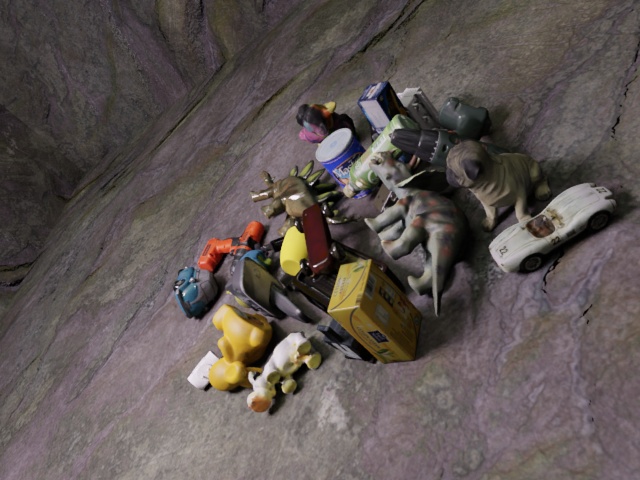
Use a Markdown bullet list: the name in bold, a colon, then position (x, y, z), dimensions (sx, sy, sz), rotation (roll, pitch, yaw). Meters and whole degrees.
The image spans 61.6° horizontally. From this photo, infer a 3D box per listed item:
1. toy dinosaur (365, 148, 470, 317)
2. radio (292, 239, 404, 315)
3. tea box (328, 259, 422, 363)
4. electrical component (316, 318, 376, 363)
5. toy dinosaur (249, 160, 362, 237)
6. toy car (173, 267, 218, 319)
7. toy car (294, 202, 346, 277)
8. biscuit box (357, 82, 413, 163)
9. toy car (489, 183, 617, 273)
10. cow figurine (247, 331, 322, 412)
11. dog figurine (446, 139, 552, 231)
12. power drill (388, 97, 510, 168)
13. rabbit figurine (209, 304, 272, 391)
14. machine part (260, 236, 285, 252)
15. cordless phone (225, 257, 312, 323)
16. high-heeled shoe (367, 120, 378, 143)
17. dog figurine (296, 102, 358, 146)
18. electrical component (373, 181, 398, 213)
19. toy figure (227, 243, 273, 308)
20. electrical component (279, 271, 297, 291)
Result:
- **toy dinosaur**: position (0.204, -0.029, 1.001), dimensions (0.192, 0.131, 0.405), rotation (-39, 39, 8)
- **radio**: position (0.047, 0.088, 1.068), dimensions (0.131, 0.073, 0.230), rotation (-48, 30, -10)
- **tea box**: position (0.095, 0.121, 0.890), dimensions (0.068, 0.169, 0.098), rotation (-14, 41, 37)
- **electrical component**: position (0.045, 0.167, 0.941), dimensions (0.075, 0.119, 0.048), rotation (-5, 50, 49)
- **toy dinosaur**: position (-0.053, -0.105, 1.380), dimensions (0.198, 0.105, 0.472), rotation (-42, 38, -3)
- **toy car**: position (-0.323, 0.128, 1.426), dimensions (0.103, 0.109, 0.162), rotation (-16, 24, 1)
- **toy car**: position (-0.002, -0.003, 1.116), dimensions (0.089, 0.053, 0.202), rotation (-31, 37, 15)
- **biscuit box**: position (0.167, -0.257, 1.209), dimensions (0.059, 0.202, 0.063), rotation (4, 54, 46)
- **toy car**: position (0.367, -0.020, 0.853), dimensions (0.202, 0.056, 0.074), rotation (-36, 33, 14)
- **cow figurine**: position (-0.082, 0.248, 1.036), dimensions (0.167, 0.068, 0.098), rotation (-43, 26, -5)
- **dog figurine**: position (0.304, -0.127, 0.922), dimensions (0.121, 0.190, 0.172), rotation (-11, 43, 41)
- **power drill**: position (0.264, -0.213, 1.076), dimensions (0.207, 0.232, 0.085), rotation (-61, -11, -55)
- **rabbit figurine**: position (-0.167, 0.245, 1.122), dimensions (0.163, 0.121, 0.173), rotation (36, 96, 48)
- **machine part**: position (-0.072, 0.004, 1.299), dimensions (0.139, 0.084, 0.039), rotation (-13, 86, 38)
- **cordless phone**: position (-0.105, 0.119, 1.138), dimensions (0.089, 0.146, 0.184), rotation (-53, 35, -10)
- **high-heeled shoe**: position (0.157, -0.266, 1.387), dimensions (0.249, 0.086, 0.145), rotation (-127, 52, -75)
- **dog figurine**: position (0.025, -0.295, 1.390), dimensions (0.219, 0.191, 0.108), rotation (-144, 73, -76)
- **electrical component**: position (0.159, -0.094, 1.187), dimensions (0.078, 0.045, 0.102), rotation (-69, 26, 14)
- **toy figure**: position (-0.160, 0.085, 1.300), dimensions (0.082, 0.089, 0.180), rotation (-59, 12, 32)
- **electrical component**: position (-0.060, 0.084, 1.243), dimensions (0.063, 0.021, 0.094), rotation (-46, 32, -4)
